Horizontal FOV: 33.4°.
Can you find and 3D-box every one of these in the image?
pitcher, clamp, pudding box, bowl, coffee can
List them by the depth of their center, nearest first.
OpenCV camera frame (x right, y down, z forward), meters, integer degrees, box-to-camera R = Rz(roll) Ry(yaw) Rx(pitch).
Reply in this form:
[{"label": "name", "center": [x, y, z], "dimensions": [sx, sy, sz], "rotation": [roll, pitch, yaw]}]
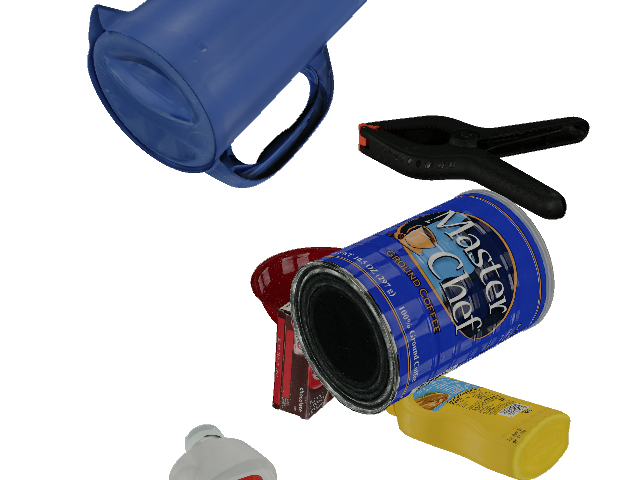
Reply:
[{"label": "coffee can", "center": [0.066, 0.037, 0.690], "dimensions": [0.140, 0.103, 0.103], "rotation": [-24, 13, -32]}, {"label": "pitcher", "center": [-0.056, -0.168, 0.877], "dimensions": [0.145, 0.149, 0.242], "rotation": [25, 56, 30]}, {"label": "pudding box", "center": [0.004, 0.082, 0.881], "dimensions": [0.039, 0.090, 0.113], "rotation": [14, 23, 23]}, {"label": "clamp", "center": [0.139, -0.084, 0.972], "dimensions": [0.210, 0.036, 0.164], "rotation": [14, 34, 22]}, {"label": "bowl", "center": [0.005, 0.067, 1.163], "dimensions": [0.162, 0.055, 0.162], "rotation": [1, 28, -1]}]

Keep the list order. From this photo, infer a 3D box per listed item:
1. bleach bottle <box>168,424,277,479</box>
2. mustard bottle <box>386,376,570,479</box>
[{"label": "bleach bottle", "center": [-0.059, 0.215, 0.718], "dimensions": [0.102, 0.068, 0.251], "rotation": [-13, 33, -14]}, {"label": "mustard bottle", "center": [0.131, 0.167, 1.012], "dimensions": [0.192, 0.058, 0.096], "rotation": [14, 22, 41]}]
